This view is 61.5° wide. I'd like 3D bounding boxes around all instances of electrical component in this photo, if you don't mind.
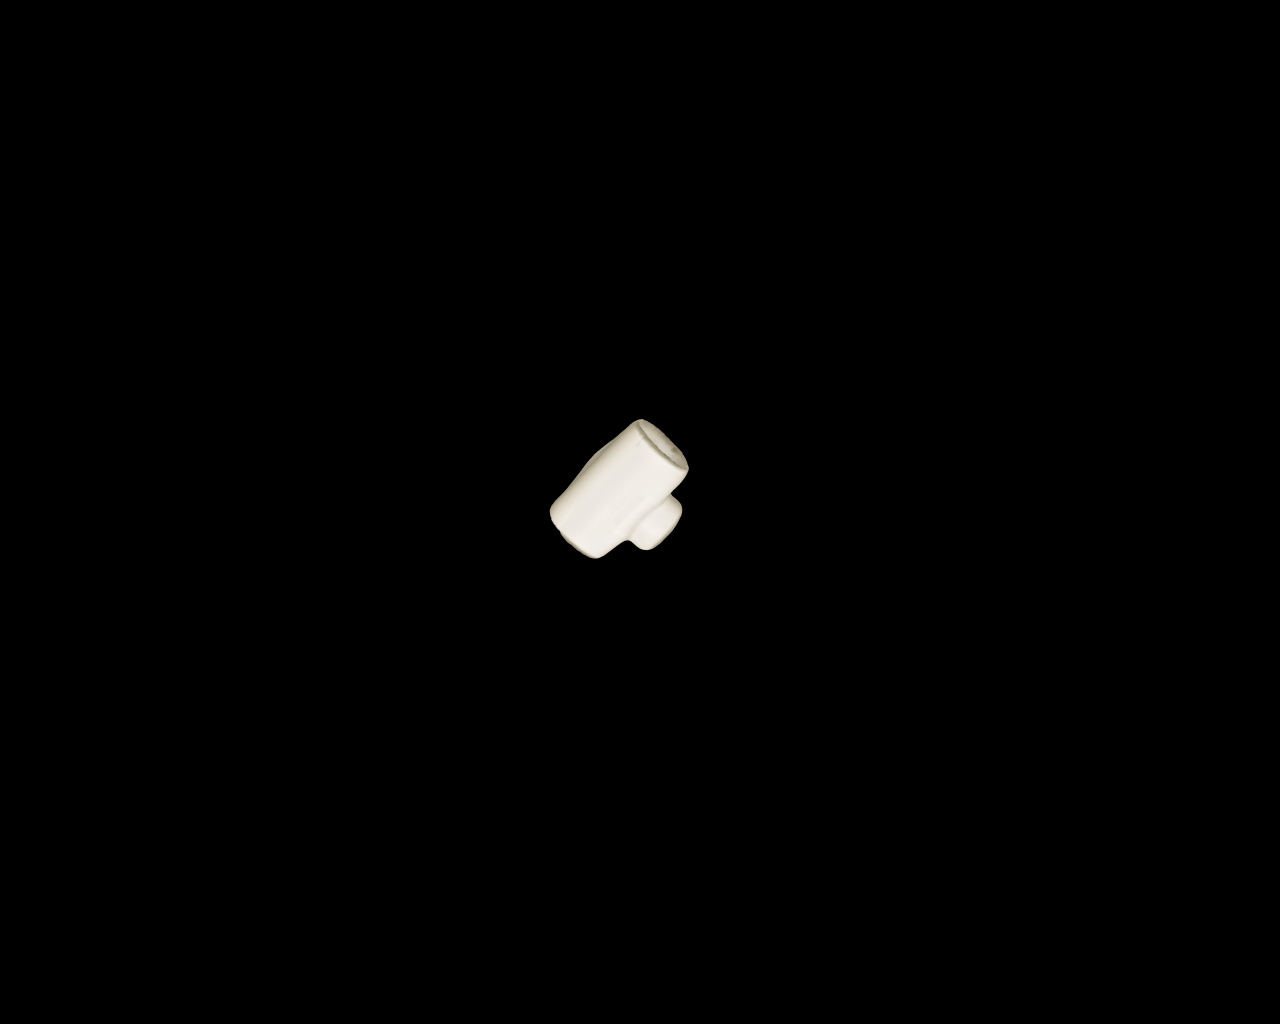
[{"bbox_3d":[0.001,-0.003,0.650,0.079,0.077,0.043,41,16,-14],"label":"electrical component"}]
